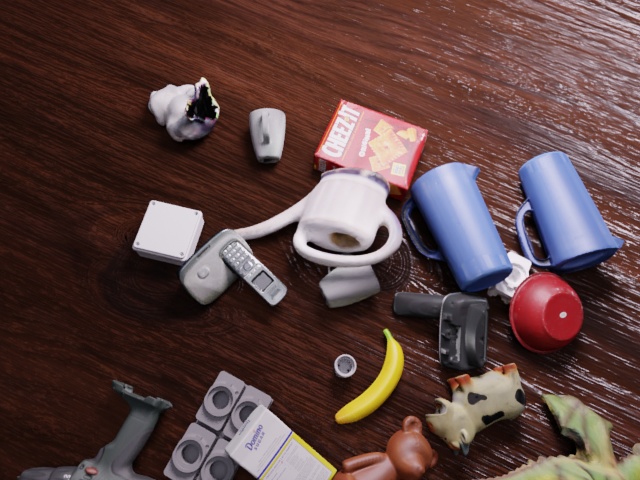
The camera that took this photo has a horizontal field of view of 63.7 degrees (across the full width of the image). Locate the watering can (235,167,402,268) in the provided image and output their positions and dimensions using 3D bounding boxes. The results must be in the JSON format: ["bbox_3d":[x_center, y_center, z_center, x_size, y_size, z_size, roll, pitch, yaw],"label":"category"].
[{"bbox_3d":[0.003,-0.053,1.047,0.348,0.101,0.229,10,55,20],"label":"watering can"}]

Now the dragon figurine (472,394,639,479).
[{"bbox_3d":[0.434,0.382,0.898,0.410,0.119,0.249,19,39,-3],"label":"dragon figurine"}]

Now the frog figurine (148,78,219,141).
[{"bbox_3d":[-0.310,-0.283,1.147,0.159,0.121,0.139,-4,73,33],"label":"frog figurine"}]
